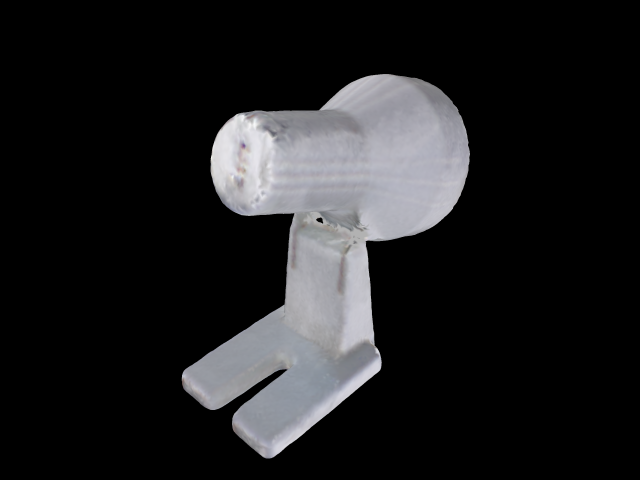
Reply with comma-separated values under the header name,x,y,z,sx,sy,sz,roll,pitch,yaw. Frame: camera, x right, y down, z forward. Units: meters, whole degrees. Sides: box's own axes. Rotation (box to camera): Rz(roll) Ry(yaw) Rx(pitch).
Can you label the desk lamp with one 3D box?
name,x,y,z,sx,sy,sz,roll,pitch,yaw
desk lamp,0.004,0.001,0.400,0.117,0.214,0.204,24,38,35
